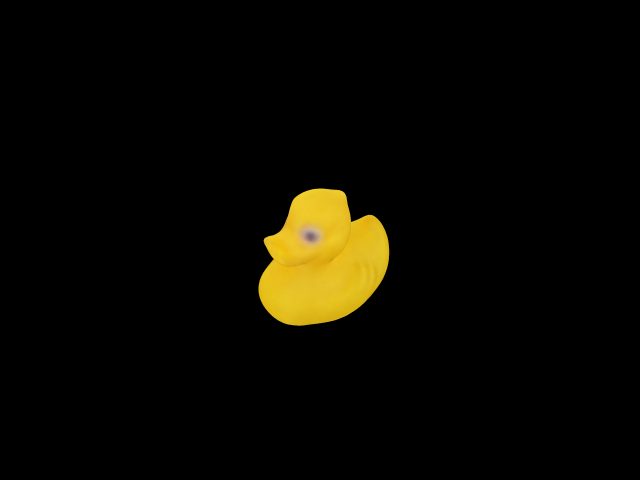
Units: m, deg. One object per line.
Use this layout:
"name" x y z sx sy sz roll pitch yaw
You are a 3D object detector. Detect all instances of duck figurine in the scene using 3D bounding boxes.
"duck figurine" 0.004 0.001 0.400 0.105 0.086 0.077 -26 49 -25
